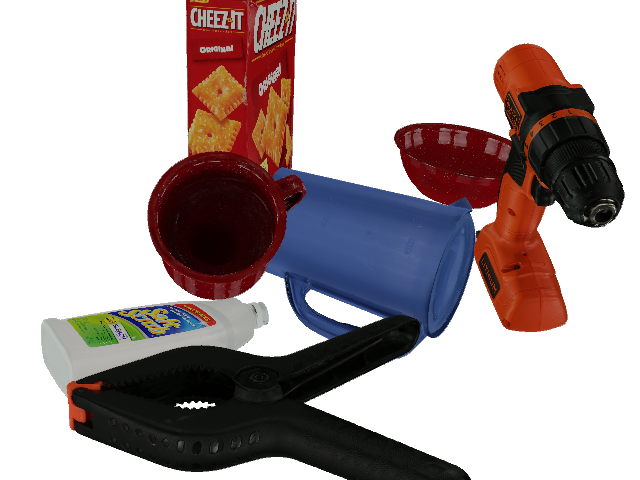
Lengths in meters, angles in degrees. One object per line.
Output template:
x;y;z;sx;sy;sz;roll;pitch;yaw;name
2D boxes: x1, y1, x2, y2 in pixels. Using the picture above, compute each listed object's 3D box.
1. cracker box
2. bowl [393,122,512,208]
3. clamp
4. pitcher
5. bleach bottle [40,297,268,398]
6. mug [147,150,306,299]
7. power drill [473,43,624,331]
-0.075;-0.150;1.077;0.072;0.214;0.164;8;21;13;cracker box
0.158;-0.080;1.207;0.162;0.055;0.162;8;26;-4;bowl
-0.028;0.084;0.583;0.210;0.036;0.164;3;25;1;clamp
0.025;0.011;1.083;0.243;0.145;0.149;17;22;21;pitcher
-0.179;0.107;1.207;0.250;0.068;0.103;-13;32;-29;bleach bottle
-0.063;-0.011;0.752;0.117;0.093;0.081;-31;-10;-14;mug
0.162;-0.024;0.776;0.057;0.188;0.184;-3;41;-7;power drill
